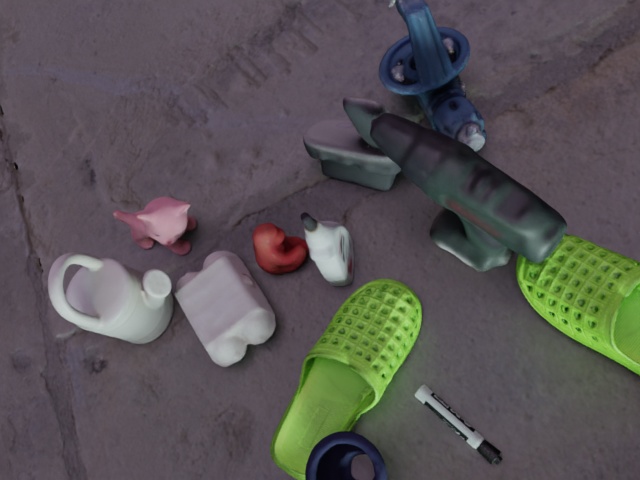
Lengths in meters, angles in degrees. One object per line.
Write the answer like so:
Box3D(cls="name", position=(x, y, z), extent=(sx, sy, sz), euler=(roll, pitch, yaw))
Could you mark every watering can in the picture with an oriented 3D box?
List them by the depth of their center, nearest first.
Box3D(cls="watering can", position=(-0.282, 0.072, 0.770), extent=(0.173, 0.194, 0.100), euler=(-31, 66, 5))

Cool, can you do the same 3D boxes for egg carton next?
Box3D(cls="egg carton", position=(-0.129, 0.091, 0.785), extent=(0.107, 0.069, 0.150), euler=(-39, 65, 1))

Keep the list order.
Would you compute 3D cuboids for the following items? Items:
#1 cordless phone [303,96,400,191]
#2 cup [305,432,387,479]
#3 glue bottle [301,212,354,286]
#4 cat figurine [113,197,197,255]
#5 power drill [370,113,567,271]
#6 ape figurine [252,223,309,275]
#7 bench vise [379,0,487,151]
Box3D(cls="cordless phone", position=(0.041, -0.148, 0.751), extent=(0.147, 0.185, 0.094), euler=(12, 76, 21))
Box3D(cls="cup", position=(0.034, 0.281, 0.657), extent=(0.091, 0.095, 0.118), euler=(16, 77, 21))
Box3D(cls="glue bottle", position=(0.007, 0.003, 0.717), extent=(0.037, 0.173, 0.078), euler=(-9, 70, 14))
Box3D(cls="cat figurine", position=(-0.238, -0.028, 0.832), extent=(0.127, 0.118, 0.067), euler=(6, 74, 19))
Box3D(cls="power drill", position=(0.167, -0.042, 0.664), extent=(0.229, 0.209, 0.076), euler=(34, 84, 24))
Box3D(cls="ape figurine", position=(-0.062, 0.005, 0.782), extent=(0.076, 0.092, 0.077), euler=(-36, 65, 3))
Box3D(cls="bench vise", position=(0.154, -0.218, 0.721), extent=(0.121, 0.220, 0.207), euler=(-44, 65, -1))
